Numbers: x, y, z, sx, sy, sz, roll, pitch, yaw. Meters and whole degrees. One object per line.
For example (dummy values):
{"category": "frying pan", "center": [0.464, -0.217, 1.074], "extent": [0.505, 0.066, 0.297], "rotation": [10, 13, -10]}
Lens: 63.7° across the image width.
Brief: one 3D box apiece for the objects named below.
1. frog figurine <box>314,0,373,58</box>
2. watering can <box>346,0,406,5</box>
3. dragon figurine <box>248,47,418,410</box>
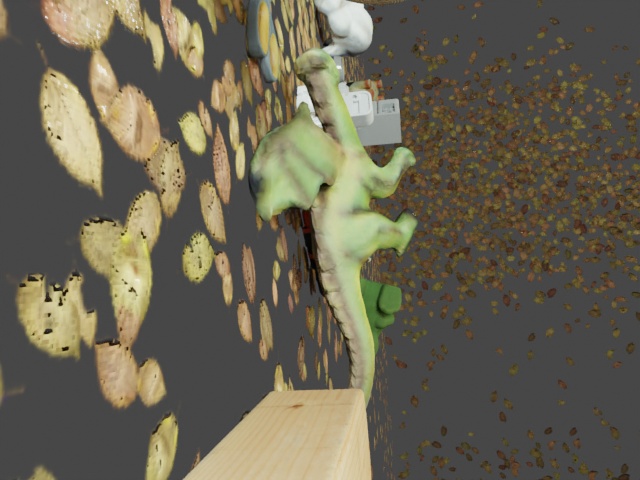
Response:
{"category": "frog figurine", "center": [0.049, -0.449, 1.019], "extent": [0.140, 0.123, 0.155], "rotation": [-56, 157, -45]}
{"category": "watering can", "center": [-0.005, -0.311, 0.291], "extent": [0.105, 0.224, 0.344], "rotation": [-30, 117, -60]}
{"category": "dragon figurine", "center": [0.002, -0.028, 0.554], "extent": [0.240, 0.121, 0.417], "rotation": [28, 58, -47]}
